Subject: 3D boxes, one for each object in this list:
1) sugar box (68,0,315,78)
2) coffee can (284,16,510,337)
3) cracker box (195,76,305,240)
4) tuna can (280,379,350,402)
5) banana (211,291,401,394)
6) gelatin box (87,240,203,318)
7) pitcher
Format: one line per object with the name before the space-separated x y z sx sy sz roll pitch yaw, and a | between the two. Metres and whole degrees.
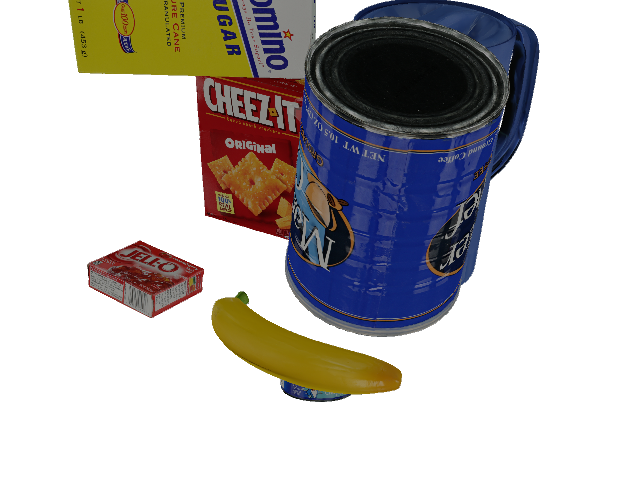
sugar box | -0.092 -0.168 0.778 0.176 0.093 0.048 3 35 5
coffee can | 0.037 -0.032 0.572 0.102 0.140 0.103 4 43 -4
cracker box | -0.067 -0.113 1.318 0.164 0.214 0.072 17 38 24
tuna can | -0.002 0.149 1.187 0.086 0.034 0.086 2 14 -1
banana | -0.027 0.080 0.837 0.069 0.037 0.198 -26 35 -35
gelatin box | -0.171 0.036 1.042 0.089 0.030 0.073 23 31 30
pitcher | 0.100 -0.081 0.930 0.149 0.243 0.144 9 31 13
